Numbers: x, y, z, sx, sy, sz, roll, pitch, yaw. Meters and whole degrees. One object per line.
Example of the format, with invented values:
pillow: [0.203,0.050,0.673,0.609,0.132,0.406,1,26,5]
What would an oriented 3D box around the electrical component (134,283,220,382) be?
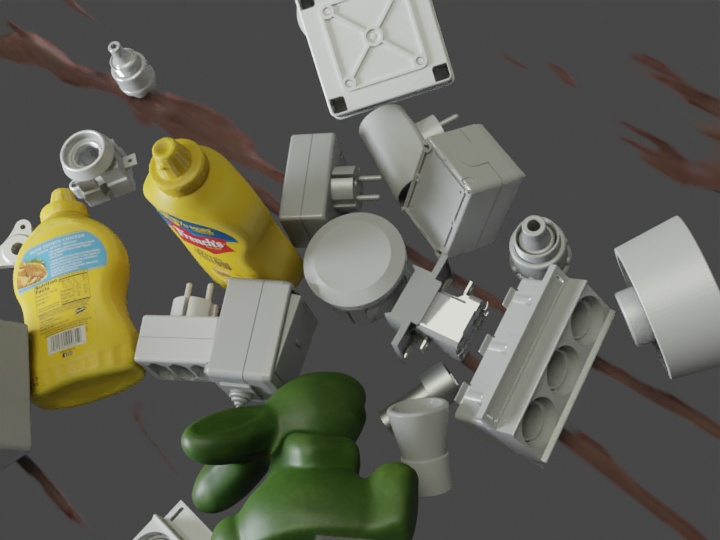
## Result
electrical component: [-0.134,0.045,0.855,0.066,0.047,0.076,1,65,15]

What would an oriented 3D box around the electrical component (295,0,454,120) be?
electrical component: [0.013,-0.193,0.901,0.109,0.056,0.108,-17,95,6]

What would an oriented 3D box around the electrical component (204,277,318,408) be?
electrical component: [-0.074,0.061,0.823,0.061,0.061,0.096,4,66,16]

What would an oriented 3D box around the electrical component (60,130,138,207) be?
electrical component: [-0.231,-0.091,0.942,0.066,0.055,0.048,-20,61,5]

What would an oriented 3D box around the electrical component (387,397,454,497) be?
electrical component: [0.045,0.127,0.761,0.044,0.044,0.065,-7,97,11]

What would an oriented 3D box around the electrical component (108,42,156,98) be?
electrical component: [-0.211,-0.185,0.979,0.035,0.061,0.035,-6,64,12]

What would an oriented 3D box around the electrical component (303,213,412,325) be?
electrical component: [0.000,0.000,0.840,0.080,0.051,0.080,-6,63,12]

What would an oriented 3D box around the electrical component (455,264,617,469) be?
electrical component: [0.123,0.067,0.764,0.063,0.079,0.121,8,64,50]

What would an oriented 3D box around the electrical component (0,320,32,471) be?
electrical component: [-0.305,0.105,0.838,0.109,0.056,0.108,-33,57,39]

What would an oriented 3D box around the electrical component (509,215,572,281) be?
electrical component: [0.133,-0.019,0.808,0.048,0.062,0.048,-6,64,12]

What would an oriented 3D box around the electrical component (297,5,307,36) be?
electrical component: [-0.011,-0.257,0.974,0.099,0.064,0.099,-2,55,2]

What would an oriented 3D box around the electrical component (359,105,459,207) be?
electrical component: [0.050,-0.102,0.880,0.079,0.043,0.077,-27,61,0]

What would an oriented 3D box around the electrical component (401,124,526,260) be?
electrical component: [0.079,-0.056,0.831,0.061,0.096,0.061,-19,57,-27]

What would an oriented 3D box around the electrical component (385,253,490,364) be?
electrical component: [0.059,0.035,0.813,0.064,0.042,0.081,24,73,22]

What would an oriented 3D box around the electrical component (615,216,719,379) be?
electrical component: [0.212,0.024,0.744,0.060,0.108,0.108,-23,61,10]

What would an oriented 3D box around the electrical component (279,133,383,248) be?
electrical component: [-0.019,-0.065,0.876,0.076,0.047,0.083,-1,60,14]

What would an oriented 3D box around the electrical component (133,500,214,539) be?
electrical component: [-0.108,0.233,0.748,0.121,0.063,0.078,38,79,27]
